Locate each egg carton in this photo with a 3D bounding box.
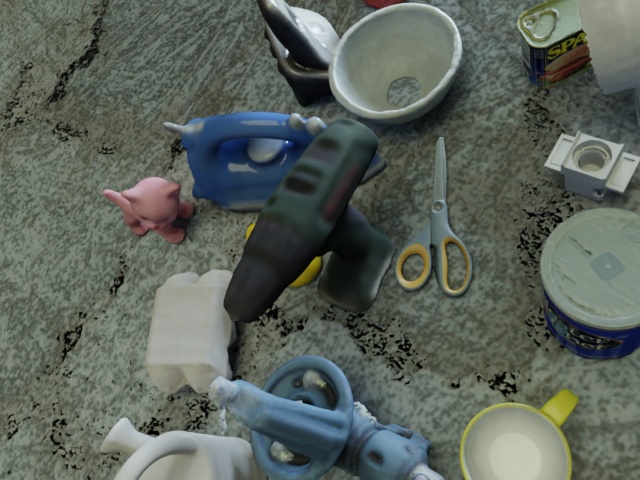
[{"bbox_3d":[-0.150,0.110,0.693,0.107,0.070,0.150,-6,67,20],"label":"egg carton"}]

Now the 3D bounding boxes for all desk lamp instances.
[{"bbox_3d":[0.345,-0.184,0.533,0.202,0.214,0.118,-3,68,21],"label":"desk lamp"}]

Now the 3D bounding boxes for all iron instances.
[{"bbox_3d":[-0.060,-0.118,0.710,0.257,0.142,0.118,-3,68,21],"label":"iron"}]

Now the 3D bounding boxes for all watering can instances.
[{"bbox_3d":[-0.144,0.239,0.564,0.172,0.194,0.101,2,70,23],"label":"watering can"}]

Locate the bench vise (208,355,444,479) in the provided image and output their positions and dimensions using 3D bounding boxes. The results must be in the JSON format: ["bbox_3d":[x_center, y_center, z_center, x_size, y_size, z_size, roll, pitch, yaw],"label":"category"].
[{"bbox_3d":[0.008,0.164,0.519,0.206,0.220,0.121,1,69,22],"label":"bench vise"}]

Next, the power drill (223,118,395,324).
[{"bbox_3d":[0.005,0.002,0.595,0.075,0.209,0.230,18,76,27],"label":"power drill"}]

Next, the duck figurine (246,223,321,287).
[{"bbox_3d":[-0.056,0.006,0.689,0.104,0.086,0.077,34,84,30],"label":"duck figurine"}]

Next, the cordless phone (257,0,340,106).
[{"bbox_3d":[-0.034,-0.278,0.742,0.094,0.185,0.147,-30,61,8],"label":"cordless phone"}]

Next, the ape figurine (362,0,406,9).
[{"bbox_3d":[0.083,-0.367,0.786,0.077,0.092,0.076,-23,62,12],"label":"ape figurine"}]

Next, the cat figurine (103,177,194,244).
[{"bbox_3d":[-0.230,-0.048,0.763,0.127,0.118,0.067,10,73,25],"label":"cat figurine"}]

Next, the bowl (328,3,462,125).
[{"bbox_3d":[0.099,-0.209,0.723,0.167,0.075,0.167,-8,66,19],"label":"bowl"}]
